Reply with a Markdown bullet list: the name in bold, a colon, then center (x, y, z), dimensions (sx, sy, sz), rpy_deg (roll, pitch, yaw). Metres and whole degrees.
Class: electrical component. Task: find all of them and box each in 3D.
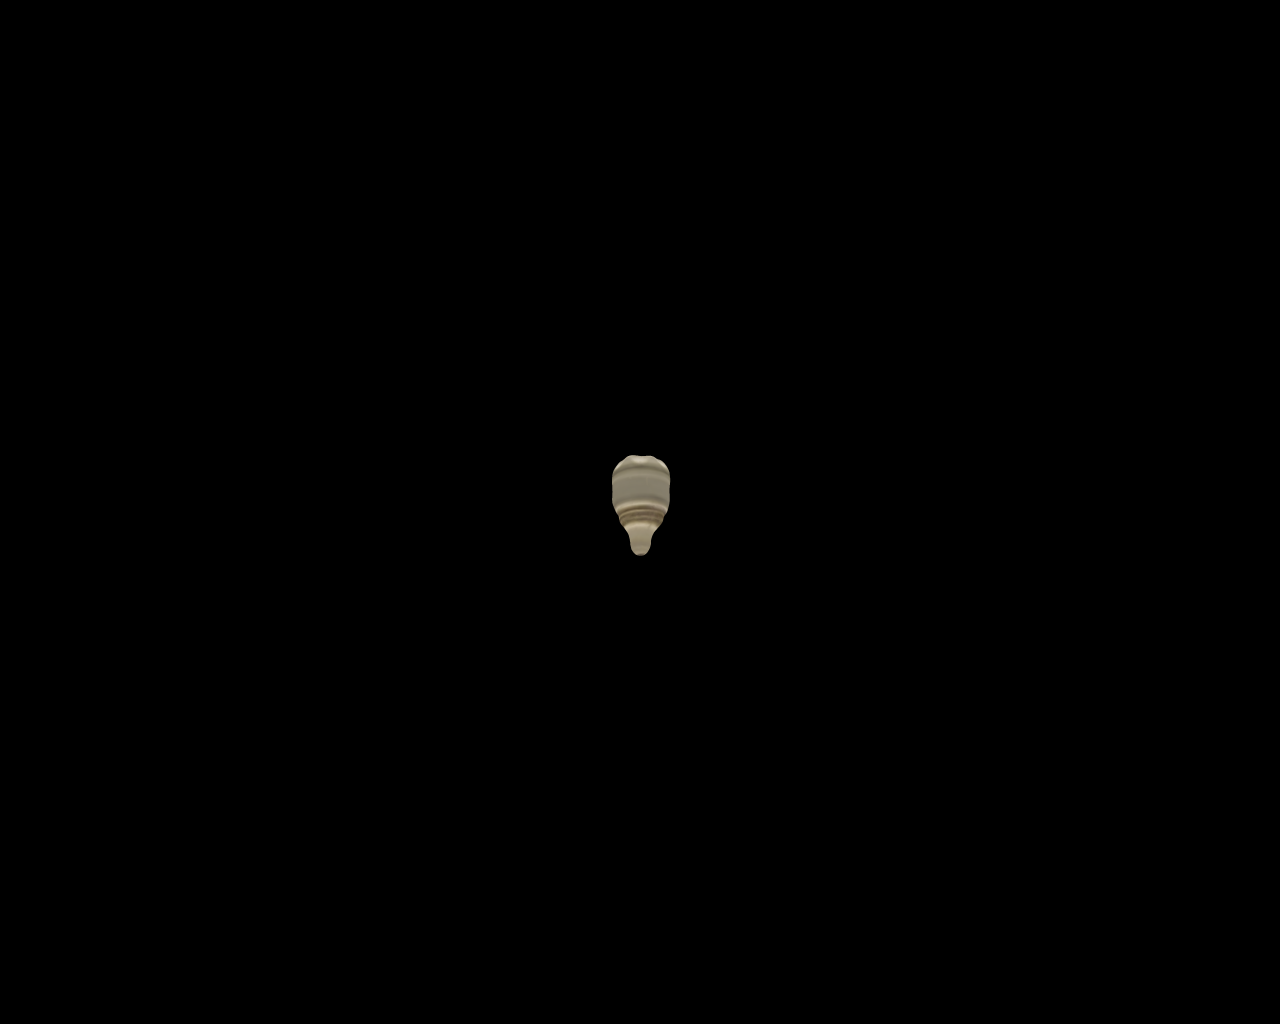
- **electrical component**: center (0.001, -0.003, 0.650), dimensions (0.035, 0.061, 0.035), rpy_deg (0, -21, 0)
